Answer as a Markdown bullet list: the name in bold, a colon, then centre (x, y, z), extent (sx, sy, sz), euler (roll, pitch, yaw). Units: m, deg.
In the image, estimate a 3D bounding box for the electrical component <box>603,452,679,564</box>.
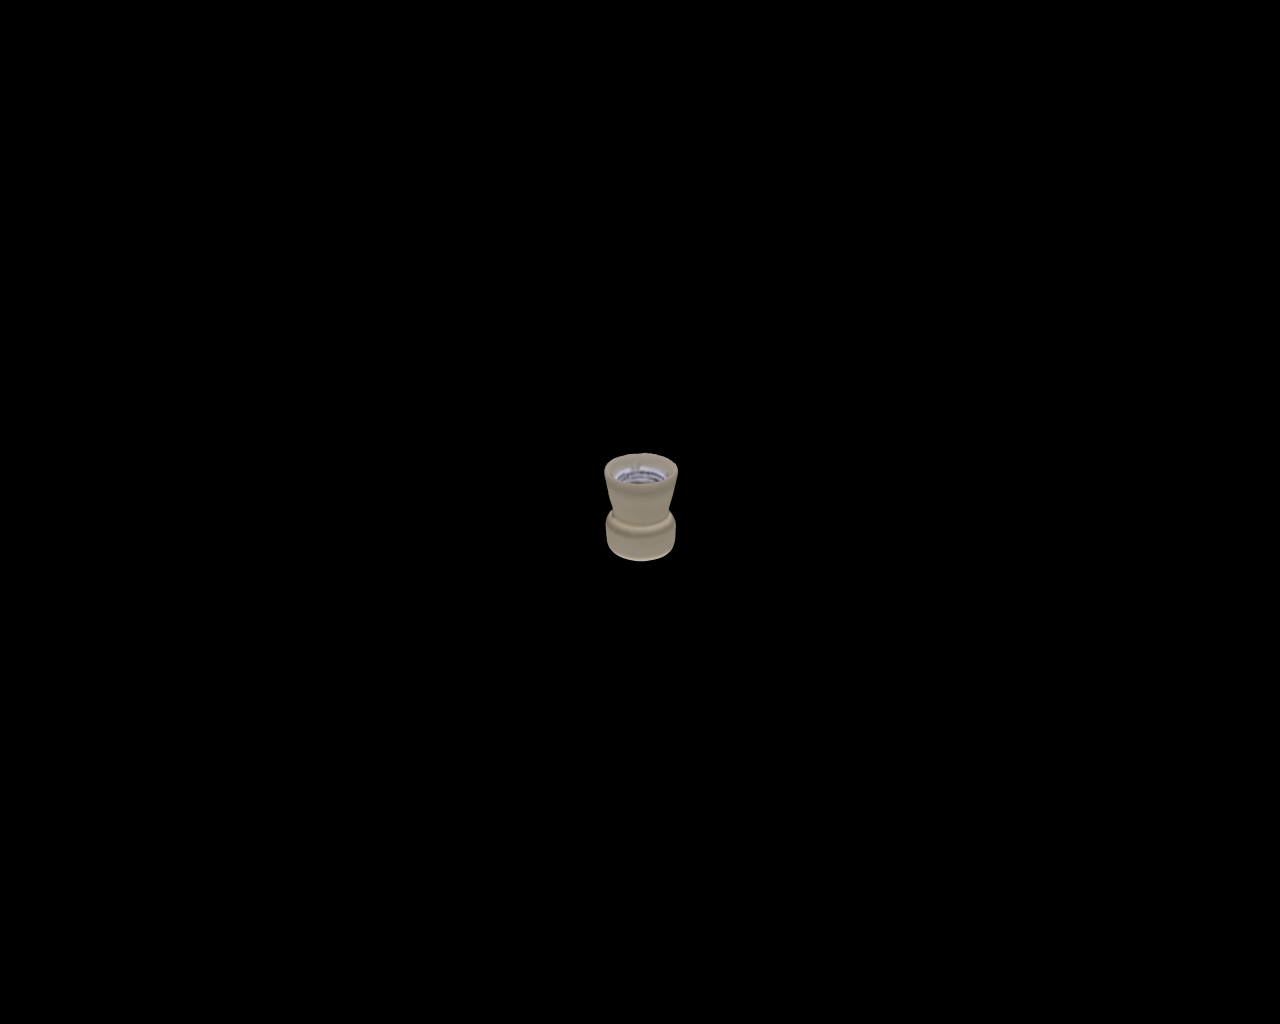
- **electrical component**: centre (0.001, -0.003, 0.650), extent (0.045, 0.055, 0.045), euler (0, 29, 0)
